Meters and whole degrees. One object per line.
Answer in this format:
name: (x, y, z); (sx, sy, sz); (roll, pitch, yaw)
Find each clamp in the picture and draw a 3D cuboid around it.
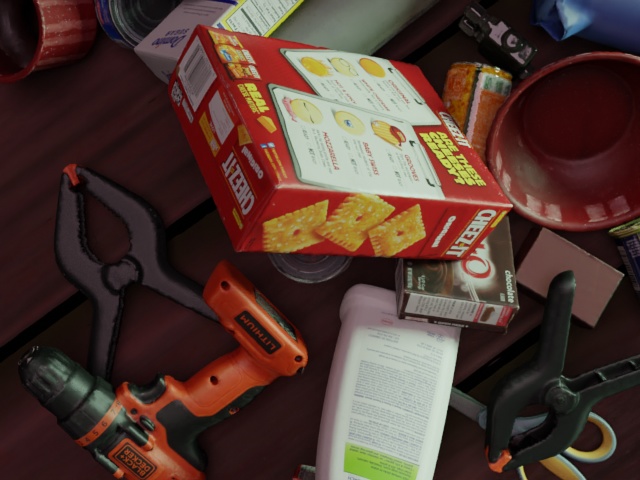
clamp: (0.197, 0.118, 0.838); (0.120, 0.039, 0.172); (28, 109, -2)
clamp: (-0.150, 0.029, 0.889); (0.164, 0.036, 0.210); (-20, 91, 0)

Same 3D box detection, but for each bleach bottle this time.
bleach bottle: (0.036, 0.161, 0.805); (0.102, 0.068, 0.250); (16, 59, 3)

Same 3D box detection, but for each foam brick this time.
foam brick: (0.196, 0.031, 0.865); (0.078, 0.053, 0.051); (31, 89, 4)

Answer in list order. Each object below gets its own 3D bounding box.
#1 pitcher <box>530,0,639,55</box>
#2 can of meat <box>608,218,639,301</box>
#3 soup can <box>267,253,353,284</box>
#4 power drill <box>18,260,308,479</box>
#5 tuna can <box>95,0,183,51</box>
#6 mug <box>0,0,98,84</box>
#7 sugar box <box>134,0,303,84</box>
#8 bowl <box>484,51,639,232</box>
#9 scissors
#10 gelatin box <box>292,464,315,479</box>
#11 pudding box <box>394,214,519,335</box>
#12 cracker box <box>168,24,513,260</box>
pitcher: (0.301, -0.205, 0.839); (0.243, 0.145, 0.149); (19, 112, 0)
can of meat: (0.297, 0.013, 0.860); (0.102, 0.057, 0.084); (-22, 90, 2)
soup can: (-0.006, 0.001, 0.851); (0.068, 0.102, 0.068); (0, 88, 3)
power drill: (-0.118, 0.105, 0.846); (0.188, 0.057, 0.184); (-42, 109, 8)
tuna can: (-0.140, -0.196, 0.878); (0.086, 0.034, 0.086); (-8, 107, -28)
mug: (-0.229, -0.187, 0.862); (0.093, 0.081, 0.117); (41, 118, 10)
sugar box: (-0.059, -0.192, 0.849); (0.176, 0.093, 0.048); (-49, 123, -10)
bowl: (0.210, -0.086, 0.846); (0.162, 0.055, 0.162); (1, 126, 2)
scissors: (0.159, 0.140, 0.879); (0.096, 0.016, 0.202); (-44, 87, 3)
gelatin box: (0.018, 0.209, 0.855); (0.089, 0.073, 0.030); (13, 88, 3)
pudding box: (0.105, 0.017, 0.843); (0.090, 0.039, 0.113); (7, 47, -4)
cracker box: (0.012, -0.066, 0.781); (0.072, 0.213, 0.164); (-55, 47, 35)
